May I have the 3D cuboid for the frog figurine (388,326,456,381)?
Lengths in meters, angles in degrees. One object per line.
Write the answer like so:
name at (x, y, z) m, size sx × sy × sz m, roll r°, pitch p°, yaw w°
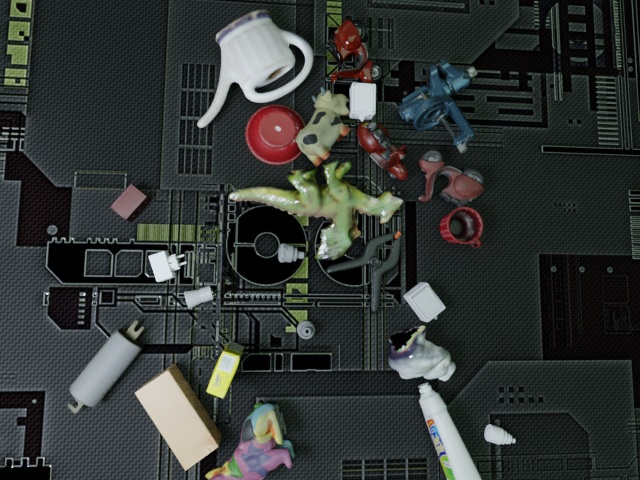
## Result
frog figurine at (0.249, 0.299, 1.253) m, size 0.136 × 0.125 × 0.159 m, roll -36°, pitch 99°, yaw 25°

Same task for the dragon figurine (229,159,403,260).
dragon figurine at (0.004, -0.064, 1.277) m, size 0.411 × 0.122 × 0.242 m, roll -17°, pitch 94°, yaw -6°

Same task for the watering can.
watering can at (-0.190, -0.438, 1.293) m, size 0.349 × 0.103 × 0.225 m, roll -29°, pitch 87°, yaw -8°
